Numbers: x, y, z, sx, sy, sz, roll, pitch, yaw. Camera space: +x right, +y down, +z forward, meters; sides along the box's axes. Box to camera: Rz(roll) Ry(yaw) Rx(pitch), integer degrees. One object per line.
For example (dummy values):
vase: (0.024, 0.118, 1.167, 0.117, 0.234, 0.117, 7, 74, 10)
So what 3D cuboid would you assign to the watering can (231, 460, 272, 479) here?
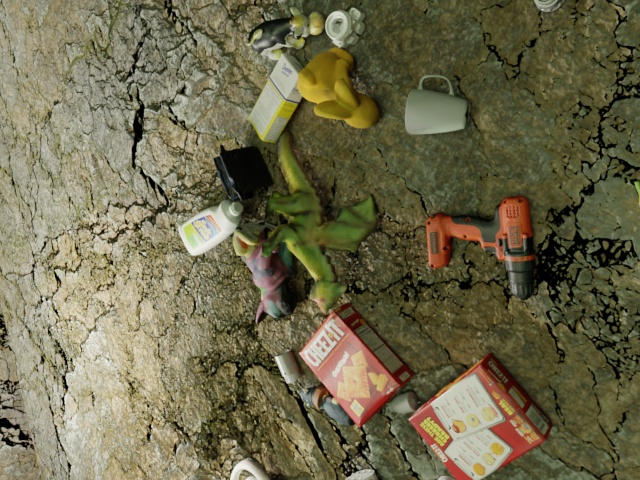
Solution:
watering can: (-0.150, 0.757, 1.366, 0.224, 0.105, 0.345, 5, 101, 35)

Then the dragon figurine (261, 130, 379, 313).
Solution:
dragon figurine: (0.003, -0.055, 1.092, 0.243, 0.120, 0.417, 4, 70, 5)
